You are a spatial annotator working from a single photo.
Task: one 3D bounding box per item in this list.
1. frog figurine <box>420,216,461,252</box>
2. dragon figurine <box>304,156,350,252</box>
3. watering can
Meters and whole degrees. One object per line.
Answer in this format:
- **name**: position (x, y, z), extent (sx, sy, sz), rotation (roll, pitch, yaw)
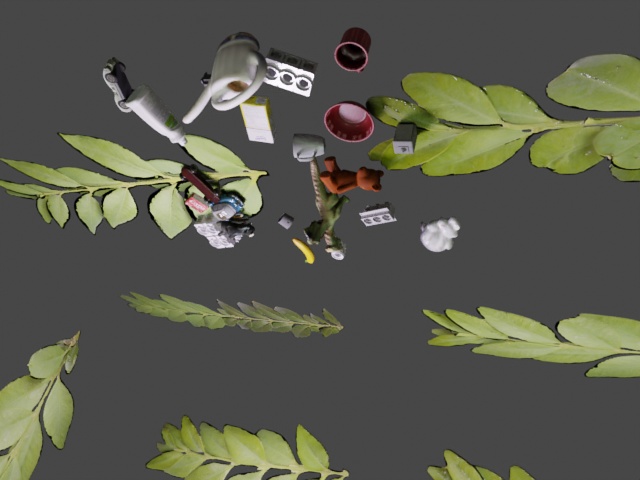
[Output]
- **frog figurine**: position (0.462, -0.021, 1.940), extent (0.158, 0.125, 0.136), rotation (-12, 119, 53)
- **dragon figurine**: position (0.006, -0.097, 1.927), extent (0.122, 0.248, 0.402), rotation (1, 146, 30)
- **watering can**: position (-0.283, -0.476, 1.517), extent (0.345, 0.228, 0.103), rotation (-12, 154, 36)
